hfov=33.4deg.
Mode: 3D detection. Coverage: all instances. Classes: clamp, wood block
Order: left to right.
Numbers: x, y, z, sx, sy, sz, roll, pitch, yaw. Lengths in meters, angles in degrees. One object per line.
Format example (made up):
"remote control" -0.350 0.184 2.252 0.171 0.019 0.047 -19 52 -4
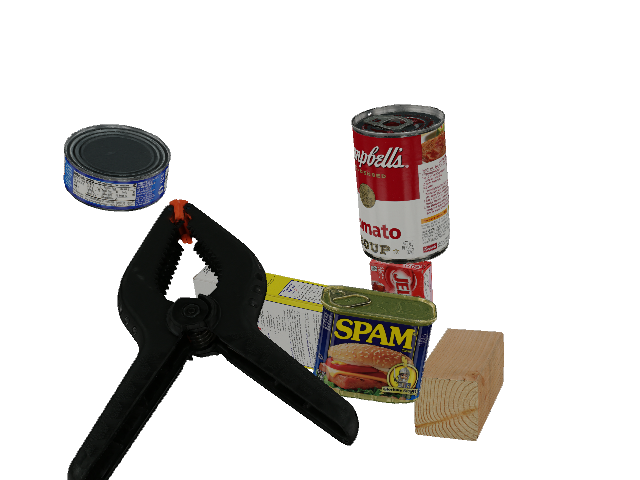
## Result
"clamp" -0.065 0.056 0.653 0.164 0.210 0.036 -6 -42 1
"wood block" 0.206 0.206 1.557 0.091 0.090 0.205 3 16 19

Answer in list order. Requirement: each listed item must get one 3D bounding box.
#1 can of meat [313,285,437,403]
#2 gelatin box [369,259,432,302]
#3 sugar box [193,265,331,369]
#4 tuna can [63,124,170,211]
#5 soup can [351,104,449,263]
"can of meat" 0.045 0.093 0.942 0.102 0.084 0.057 8 18 1
"gelatin box" 0.102 0.065 1.340 0.073 0.089 0.030 10 31 27
"sugar box" -0.049 0.084 1.157 0.176 0.093 0.048 13 35 27
"tuna can" -0.167 -0.060 0.875 0.086 0.034 0.086 8 34 -6
"soup can" 0.060 -0.042 0.788 0.068 0.102 0.068 -5 24 2
